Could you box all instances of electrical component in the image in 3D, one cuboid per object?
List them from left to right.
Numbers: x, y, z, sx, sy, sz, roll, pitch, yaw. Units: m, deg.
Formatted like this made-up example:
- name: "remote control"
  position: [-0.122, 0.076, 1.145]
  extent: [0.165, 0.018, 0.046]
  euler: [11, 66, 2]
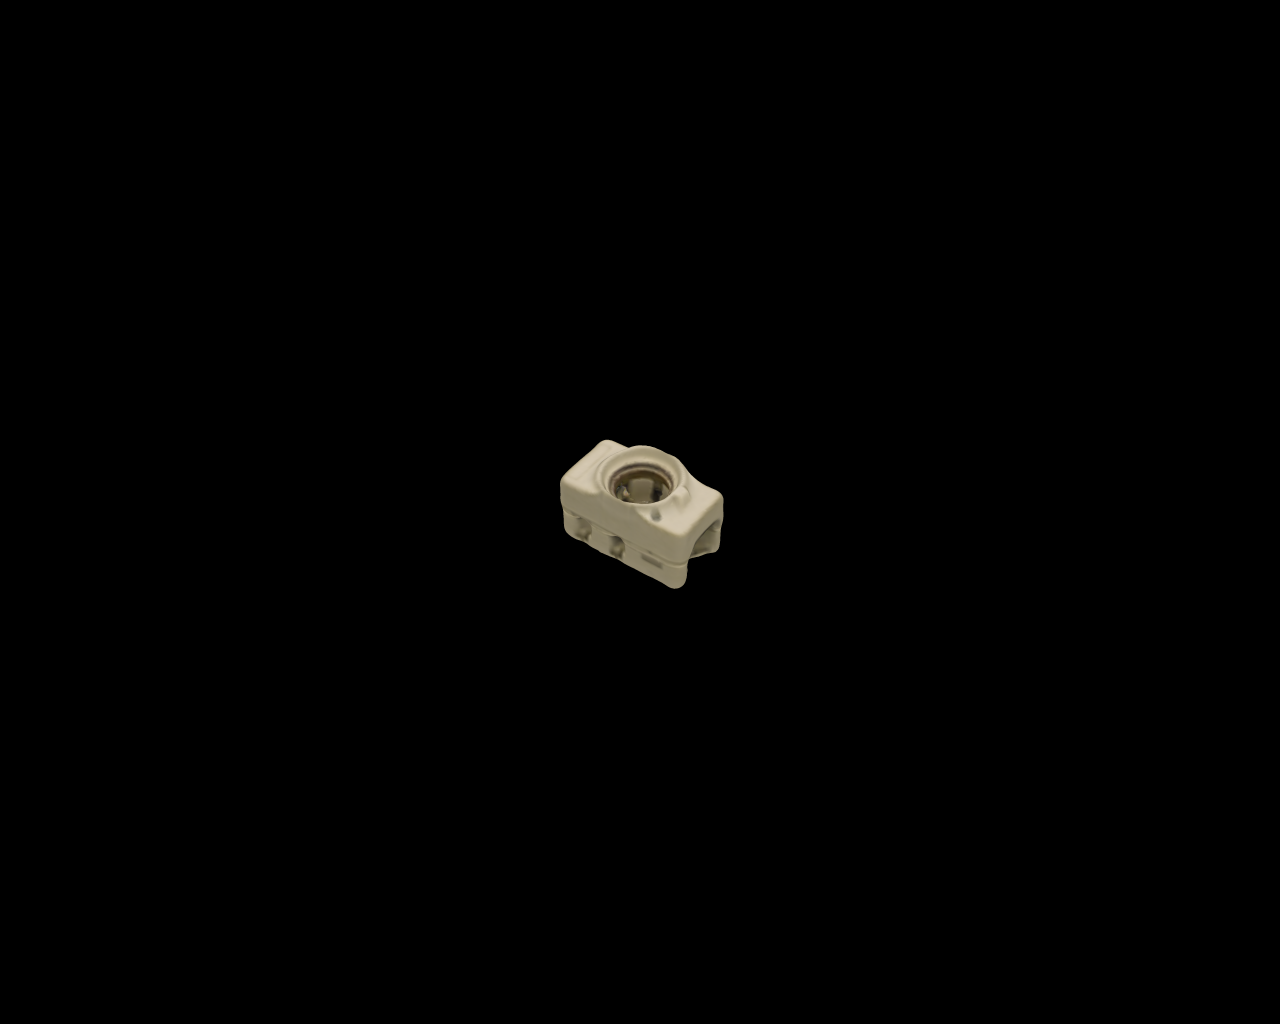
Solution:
- name: "electrical component"
  position: [0.001, -0.003, 0.650]
  extent: [0.089, 0.055, 0.050]
  euler: [27, 50, 25]
